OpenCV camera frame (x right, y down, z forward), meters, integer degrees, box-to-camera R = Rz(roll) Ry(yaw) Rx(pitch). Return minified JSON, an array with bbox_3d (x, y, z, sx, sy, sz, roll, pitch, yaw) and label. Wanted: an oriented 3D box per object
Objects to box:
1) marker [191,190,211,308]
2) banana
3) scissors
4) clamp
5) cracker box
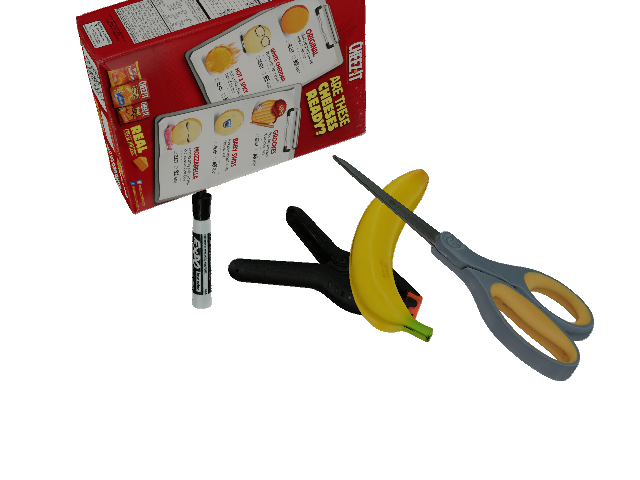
[{"bbox_3d":[-0.115,0.008,1.028,0.020,0.121,0.020,2,23,-1],"label":"marker"},{"bbox_3d":[0.060,0.010,0.926,0.069,0.197,0.037,8,-42,-4],"label":"banana"},{"bbox_3d":[0.098,0.008,0.680,0.096,0.016,0.202,-10,50,-45],"label":"scissors"},{"bbox_3d":[0.010,0.039,1.197,0.210,0.036,0.164,28,35,19],"label":"clamp"},{"bbox_3d":[-0.073,-0.129,0.850,0.213,0.072,0.164,-21,-38,-15],"label":"cracker box"}]
